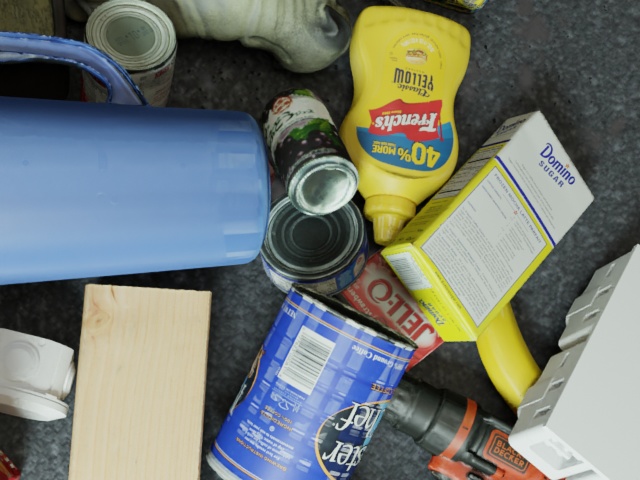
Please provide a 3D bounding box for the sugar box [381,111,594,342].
[{"bbox_3d":[0.134,-0.013,0.833,0.176,0.048,0.093,-45,108,-30],"label":"sugar box"}]

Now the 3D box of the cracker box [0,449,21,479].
[{"bbox_3d":[-0.278,0.189,0.673,0.164,0.214,0.072,-43,89,-14],"label":"cracker box"}]

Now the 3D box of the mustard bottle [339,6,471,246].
[{"bbox_3d":[0.064,-0.088,0.855,0.096,0.058,0.191,11,74,-11],"label":"mustard bottle"}]

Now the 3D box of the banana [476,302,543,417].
[{"bbox_3d":[0.176,0.113,0.847,0.069,0.037,0.198,-30,84,-13],"label":"banana"}]

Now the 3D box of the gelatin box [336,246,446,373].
[{"bbox_3d":[0.066,0.050,0.847,0.073,0.030,0.089,-37,86,-13],"label":"gelatin box"}]

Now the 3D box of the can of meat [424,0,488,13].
[{"bbox_3d":[0.106,-0.236,0.883,0.102,0.084,0.057,16,77,-5],"label":"can of meat"}]

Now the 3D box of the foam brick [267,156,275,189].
[{"bbox_3d":[-0.081,-0.054,0.835,0.078,0.053,0.051,-24,83,-13],"label":"foam brick"}]

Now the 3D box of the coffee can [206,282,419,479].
[{"bbox_3d":[-0.006,0.115,0.769,0.103,0.103,0.140,26,92,-3],"label":"coffee can"}]

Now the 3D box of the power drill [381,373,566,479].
[{"bbox_3d":[0.086,0.210,0.803,0.184,0.057,0.187,28,76,-3],"label":"power drill"}]

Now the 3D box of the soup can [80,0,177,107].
[{"bbox_3d":[-0.146,-0.125,0.807,0.068,0.102,0.068,6,62,-12],"label":"soup can"}]

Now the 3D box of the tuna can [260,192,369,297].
[{"bbox_3d":[-0.005,0.001,0.829,0.086,0.034,0.086,-3,61,6],"label":"tuna can"}]

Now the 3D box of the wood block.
[{"bbox_3d":[-0.131,0.143,0.769,0.090,0.090,0.206,4,78,-8],"label":"wood block"}]

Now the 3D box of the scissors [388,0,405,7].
[{"bbox_3d":[0.019,-0.236,0.898,0.201,0.096,0.016,31,107,-30],"label":"scissors"}]

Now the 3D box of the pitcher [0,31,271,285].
[{"bbox_3d":[-0.162,-0.045,0.722,0.242,0.149,0.145,-2,42,-16],"label":"pitcher"}]
